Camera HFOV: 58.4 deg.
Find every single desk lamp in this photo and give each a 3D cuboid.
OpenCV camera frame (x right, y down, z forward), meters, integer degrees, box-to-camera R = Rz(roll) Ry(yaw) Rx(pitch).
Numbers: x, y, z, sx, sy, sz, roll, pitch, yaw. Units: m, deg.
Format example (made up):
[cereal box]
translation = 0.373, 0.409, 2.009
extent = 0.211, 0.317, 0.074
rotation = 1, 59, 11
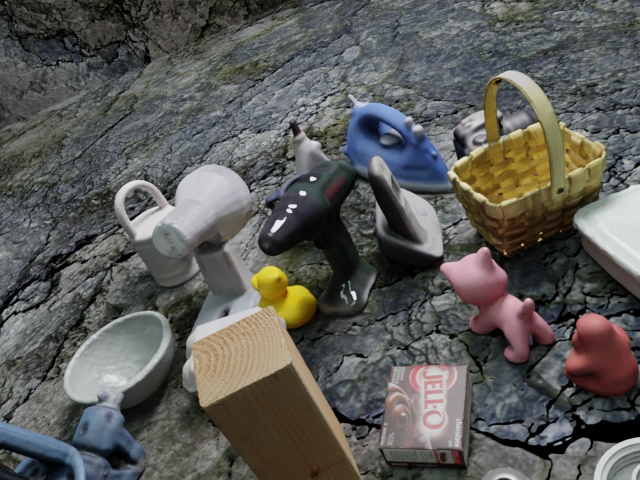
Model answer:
[desk lamp]
translation = -0.164, 0.018, 0.872
extent = 0.117, 0.214, 0.203
rotation = -10, 37, 20

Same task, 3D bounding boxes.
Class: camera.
[camera]
translation = 0.299, -0.164, 0.939
extent = 0.137, 0.101, 0.143
rotation = -23, 34, 1

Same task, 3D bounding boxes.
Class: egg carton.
[egg carton]
translation = -0.115, 0.155, 0.788
extent = 0.150, 0.070, 0.107
rotation = -19, 35, 7

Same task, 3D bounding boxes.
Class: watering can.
[watering can]
translation = -0.283, -0.019, 1.009
extent = 0.172, 0.194, 0.101
rotation = -9, 37, 21

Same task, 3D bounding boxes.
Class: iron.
[iron]
translation = 0.137, -0.180, 1.020
extent = 0.119, 0.142, 0.257
rotation = -36, 36, -17

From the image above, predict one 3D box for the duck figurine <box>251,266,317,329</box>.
[duck figurine]
translation = -0.059, 0.078, 0.843
extent = 0.104, 0.086, 0.078
rotation = 11, 47, 40

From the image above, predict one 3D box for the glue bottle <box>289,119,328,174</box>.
[glue bottle]
translation = -0.018, -0.143, 1.036
extent = 0.078, 0.173, 0.037
rotation = -41, 38, -23

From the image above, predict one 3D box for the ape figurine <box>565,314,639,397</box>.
[ape figurine]
translation = 0.286, 0.111, 0.588
extent = 0.078, 0.092, 0.076
rotation = -25, 35, -1

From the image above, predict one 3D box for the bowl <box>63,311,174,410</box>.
[bowl]
translation = -0.278, 0.188, 0.836
extent = 0.167, 0.075, 0.167
rotation = -16, 35, 12

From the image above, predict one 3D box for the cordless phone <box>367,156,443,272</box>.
[cordless phone]
translation = 0.114, -0.059, 0.835
extent = 0.094, 0.185, 0.147
rotation = -16, 35, 12

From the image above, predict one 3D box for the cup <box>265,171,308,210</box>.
[cup]
translation = -0.027, -0.055, 0.993
extent = 0.117, 0.095, 0.091
rotation = -16, 35, 11

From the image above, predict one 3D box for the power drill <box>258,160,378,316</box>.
[power drill]
translation = 0.007, 0.003, 0.795
extent = 0.075, 0.209, 0.230
rotation = -3, 40, 28

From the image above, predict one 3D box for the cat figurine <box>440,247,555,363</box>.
[cat figurine]
translation = 0.205, 0.065, 0.676
extent = 0.067, 0.118, 0.127
rotation = -34, 36, -14

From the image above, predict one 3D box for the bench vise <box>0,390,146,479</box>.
[bench vise]
translation = -0.312, 0.249, 0.647
extent = 0.121, 0.220, 0.207
rotation = -15, 35, 13
